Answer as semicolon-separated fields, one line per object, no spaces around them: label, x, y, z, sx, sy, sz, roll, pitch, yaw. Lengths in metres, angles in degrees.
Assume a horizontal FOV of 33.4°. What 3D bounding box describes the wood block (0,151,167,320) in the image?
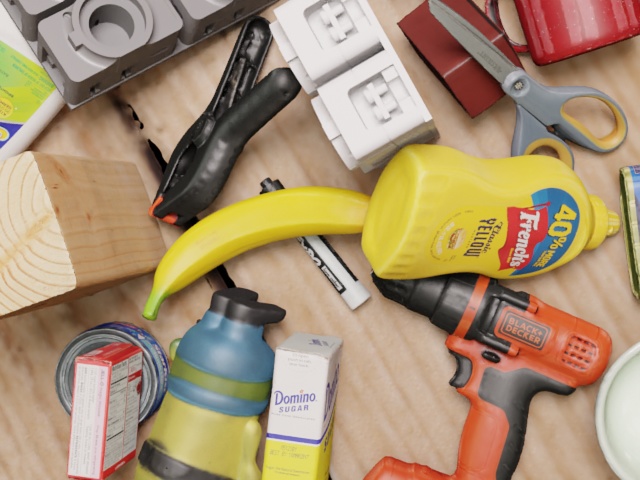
wood block;-0.186;-0.002;0.749;0.091;0.206;0.090;-19;90;8

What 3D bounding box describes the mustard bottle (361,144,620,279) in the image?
mustard bottle;0.130;-0.015;0.746;0.191;0.058;0.096;2;127;-26

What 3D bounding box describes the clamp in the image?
clamp;-0.069;-0.077;0.782;0.039;0.120;0.171;25;102;-21

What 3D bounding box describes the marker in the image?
marker;-0.005;0.001;0.817;0.020;0.020;0.121;-39;86;8

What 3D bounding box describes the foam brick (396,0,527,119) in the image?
foam brick;0.102;-0.136;0.761;0.051;0.053;0.078;-37;47;7

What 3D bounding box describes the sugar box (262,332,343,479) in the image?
sugar box;-0.015;0.162;0.788;0.048;0.093;0.176;9;94;7

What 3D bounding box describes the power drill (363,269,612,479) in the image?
power drill;0.098;0.115;0.787;0.184;0.057;0.188;23;95;7

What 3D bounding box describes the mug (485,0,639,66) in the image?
mug;0.170;-0.170;0.756;0.117;0.093;0.081;-14;96;39

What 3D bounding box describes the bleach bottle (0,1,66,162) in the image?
bleach bottle;-0.283;-0.072;0.830;0.102;0.068;0.251;36;103;-19

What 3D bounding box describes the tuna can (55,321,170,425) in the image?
tuna can;-0.163;0.108;0.837;0.086;0.033;0.086;0;93;8

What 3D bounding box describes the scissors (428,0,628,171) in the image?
scissors;0.130;-0.091;0.741;0.201;0.016;0.096;17;117;-29

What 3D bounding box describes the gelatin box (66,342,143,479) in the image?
gelatin box;-0.157;0.124;0.781;0.030;0.073;0.089;5;94;9

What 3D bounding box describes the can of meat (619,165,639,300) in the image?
can of meat;0.261;-0.010;0.759;0.084;0.057;0.102;-7;92;10

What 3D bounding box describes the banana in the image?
banana;-0.045;-0.002;0.788;0.198;0.037;0.069;-24;61;12
